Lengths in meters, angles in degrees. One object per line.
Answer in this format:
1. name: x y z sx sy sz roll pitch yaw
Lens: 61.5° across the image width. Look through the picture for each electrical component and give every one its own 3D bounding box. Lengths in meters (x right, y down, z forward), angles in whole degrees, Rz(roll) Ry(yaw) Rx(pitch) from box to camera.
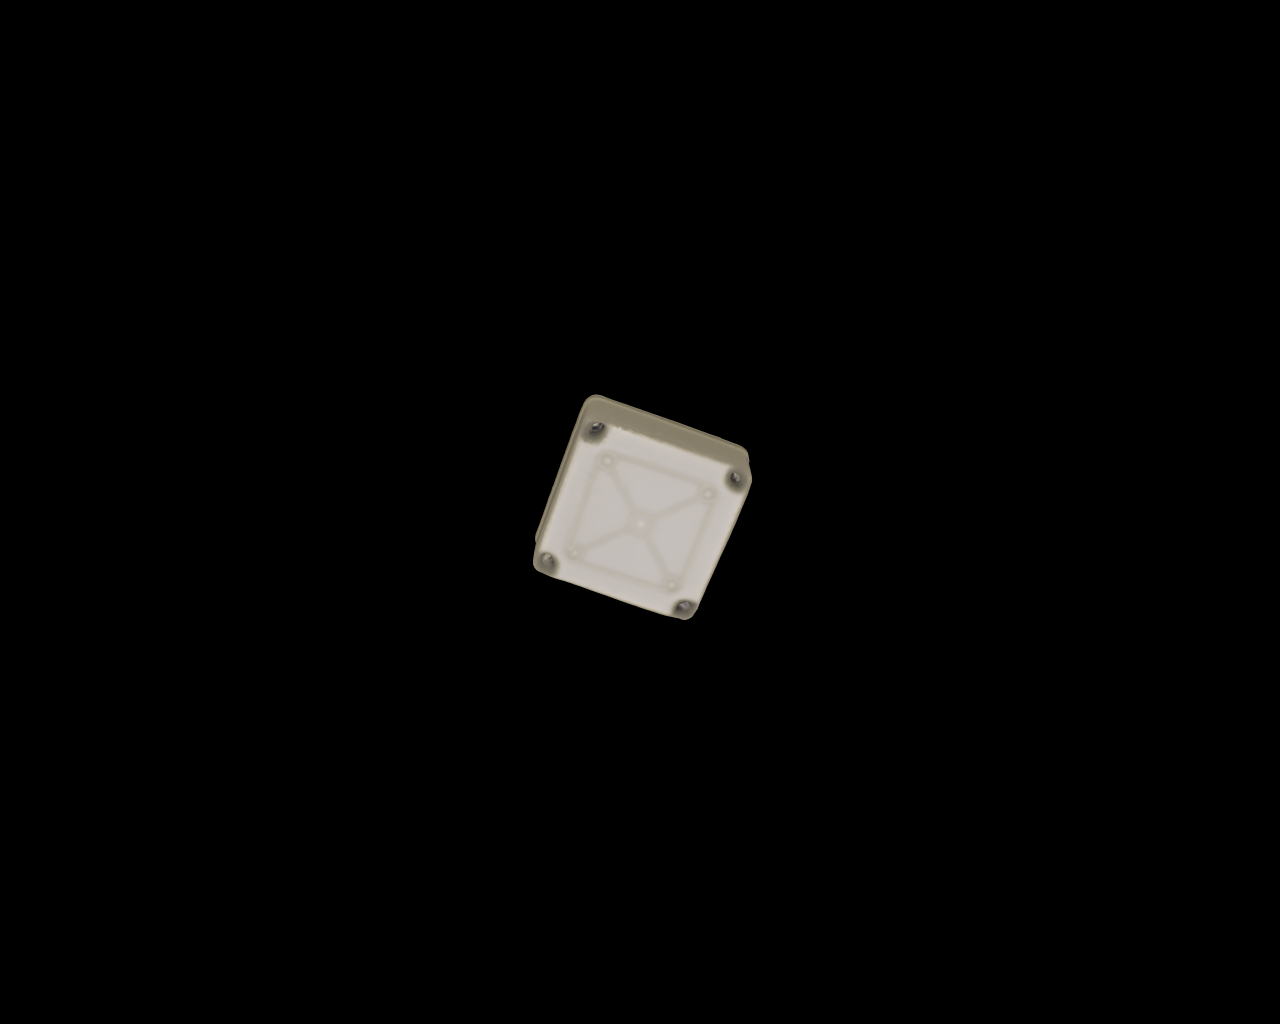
1. electrical component: 0.001 -0.003 0.650 0.109 0.108 0.056 19 20 -7
